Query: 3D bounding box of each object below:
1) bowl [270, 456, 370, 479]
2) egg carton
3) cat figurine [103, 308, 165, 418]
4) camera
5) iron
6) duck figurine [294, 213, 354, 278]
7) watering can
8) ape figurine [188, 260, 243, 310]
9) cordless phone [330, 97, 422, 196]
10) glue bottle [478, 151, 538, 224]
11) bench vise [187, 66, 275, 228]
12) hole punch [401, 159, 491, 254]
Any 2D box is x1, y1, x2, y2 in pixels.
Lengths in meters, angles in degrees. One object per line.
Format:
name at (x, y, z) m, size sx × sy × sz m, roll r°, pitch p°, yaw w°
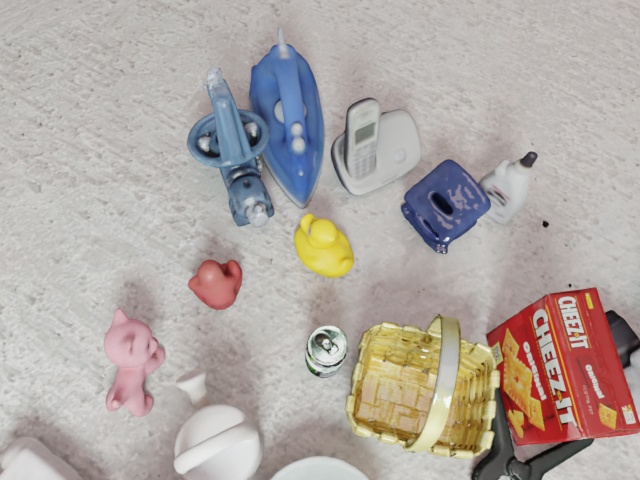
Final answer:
bowl at (-0.002, 0.356, 0.709) m, size 0.167 × 0.075 × 0.167 m, roll 1°, pitch 68°, yaw -3°
egg carton at (-0.346, 0.322, 0.703) m, size 0.150 × 0.069 × 0.107 m, roll 33°, pitch 70°, yaw 9°
cat figurine at (-0.250, 0.159, 0.748) m, size 0.067 × 0.118 × 0.128 m, roll 7°, pitch 68°, yaw -1°
camera at (0.443, 0.160, 0.802) m, size 0.143 × 0.101 × 0.136 m, roll -26°, pitch 72°, yaw -13°
iron at (-0.044, -0.192, 0.888) m, size 0.118 × 0.141 × 0.258 m, roll -9°, pitch 69°, yaw -7°
duck figurine at (0.008, 0.003, 0.844) m, size 0.077 × 0.086 × 0.104 m, roll -42°, pitch 76°, yaw -17°
watering can at (-0.125, 0.242, 0.682) m, size 0.172 × 0.194 × 0.101 m, roll 42°, pitch 72°, yaw 13°
ape figurine at (-0.149, 0.056, 0.809) m, size 0.078 × 0.092 × 0.076 m, roll -6°, pitch 69°, yaw -6°
cordless phone at (0.091, -0.158, 0.860) m, size 0.148 × 0.185 × 0.094 m, roll -30°, pitch 73°, yaw -14°
glue bottle at (0.282, -0.086, 0.850) m, size 0.078 × 0.173 × 0.037 m, roll 39°, pitch 71°, yaw 12°
bench vise at (-0.110, -0.131, 0.817) m, size 0.122 × 0.220 × 0.207 m, roll -37°, pitch 75°, yaw -16°
hole punch at (0.190, -0.051, 0.874) m, size 0.101 × 0.091 × 0.108 m, roll -35°, pitch 74°, yaw -15°
